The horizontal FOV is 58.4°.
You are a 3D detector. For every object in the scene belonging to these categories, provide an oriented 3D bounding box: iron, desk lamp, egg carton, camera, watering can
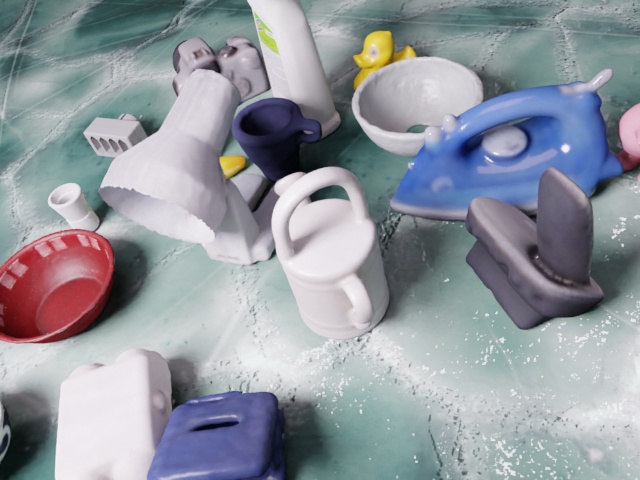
[{"bbox_3d":[0.199,-0.106,0.642,0.258,0.142,0.118,-12,49,4],"label":"iron"},{"bbox_3d":[-0.122,-0.064,0.637,0.117,0.214,0.203,11,54,22],"label":"desk lamp"},{"bbox_3d":[-0.192,0.179,0.547,0.107,0.069,0.150,-19,49,-2],"label":"egg carton"},{"bbox_3d":[-0.174,-0.279,0.906,0.143,0.101,0.136,-28,50,-10],"label":"camera"},{"bbox_3d":[0.003,0.003,0.563,0.172,0.194,0.101,32,64,33],"label":"watering can"}]

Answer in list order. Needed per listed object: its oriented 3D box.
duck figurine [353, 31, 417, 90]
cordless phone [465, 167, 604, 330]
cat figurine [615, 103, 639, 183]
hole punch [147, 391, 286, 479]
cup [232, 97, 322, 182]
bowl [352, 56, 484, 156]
[{"bbox_3d":[0.094,-0.265,0.838,0.104,0.086,0.077,-27,49,-9],"label":"duck figurine"},{"bbox_3d":[0.201,-0.016,0.537,0.094,0.185,0.147,-28,50,-9],"label":"cordless phone"},{"bbox_3d":[0.377,-0.123,0.628,0.128,0.118,0.067,-28,50,-10],"label":"cat figurine"},{"bbox_3d":[-0.089,0.180,0.506,0.108,0.091,0.101,-10,49,6],"label":"hole punch"},{"bbox_3d":[-0.047,-0.124,0.748,0.117,0.095,0.092,6,52,18],"label":"cup"},{"bbox_3d":[0.129,-0.163,0.751,0.167,0.075,0.167,-7,49,8],"label":"bowl"}]
